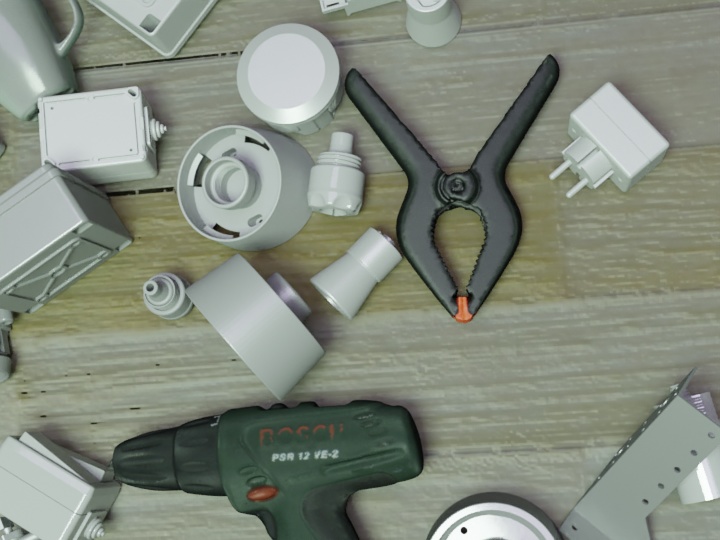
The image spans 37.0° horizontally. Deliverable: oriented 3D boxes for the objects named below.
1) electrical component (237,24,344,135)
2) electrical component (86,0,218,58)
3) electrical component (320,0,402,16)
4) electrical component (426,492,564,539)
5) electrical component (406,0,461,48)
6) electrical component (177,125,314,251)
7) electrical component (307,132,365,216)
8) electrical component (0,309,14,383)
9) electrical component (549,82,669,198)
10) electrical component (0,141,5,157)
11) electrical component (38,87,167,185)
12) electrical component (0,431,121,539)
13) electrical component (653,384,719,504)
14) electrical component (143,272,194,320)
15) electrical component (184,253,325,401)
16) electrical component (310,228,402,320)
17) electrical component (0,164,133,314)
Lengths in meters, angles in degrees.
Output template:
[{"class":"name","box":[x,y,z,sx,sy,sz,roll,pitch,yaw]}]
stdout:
[{"class":"electrical component","box":[-0.052,-0.147,0.843,0.080,0.051,0.080,-1,81,8]},{"class":"electrical component","box":[-0.168,-0.248,0.874,0.109,0.056,0.108,37,88,12]},{"class":"electrical component","box":[0.003,-0.236,0.843,0.081,0.064,0.042,-15,78,6]},{"class":"electrical component","box":[0.094,0.213,0.758,0.108,0.060,0.108,-1,81,9]},{"class":"electrical component","box":[0.054,-0.204,0.829,0.044,0.065,0.044,-1,81,8]},{"class":"electrical component","box":[-0.090,-0.065,0.841,0.099,0.064,0.099,-1,86,21]},{"class":"electrical component","box":[-0.017,-0.075,0.830,0.043,0.043,0.062,5,81,9]},{"class":"electrical component","box":[-0.303,0.061,0.850,0.066,0.048,0.055,-18,71,5]},{"class":"electrical component","box":[0.177,-0.086,0.801,0.077,0.047,0.065,-40,78,0]},{"class":"electrical component","box":[-0.369,-0.091,0.878,0.109,0.056,0.108,32,87,12]},{"class":"electrical component","box":[-0.200,-0.104,0.857,0.096,0.061,0.061,-7,79,-1]},{"class":"electrical component","box":[-0.228,0.167,0.813,0.096,0.061,0.061,28,86,12]},{"class":"electrical component","box":[0.236,0.120,0.761,0.043,0.043,0.081,-16,79,6]},{"class":"electrical component","box":[-0.150,0.018,0.825,0.035,0.061,0.035,-2,80,9]},{"class":"electrical component","box":[-0.071,0.036,0.790,0.060,0.108,0.108,-41,77,-6]},{"class":"electrical component","box":[0.000,0.000,0.817,0.044,0.044,0.065,43,84,12]},{"class":"electrical component","box":[-0.245,-0.021,0.822,0.109,0.109,0.056,-35,80,2]}]
